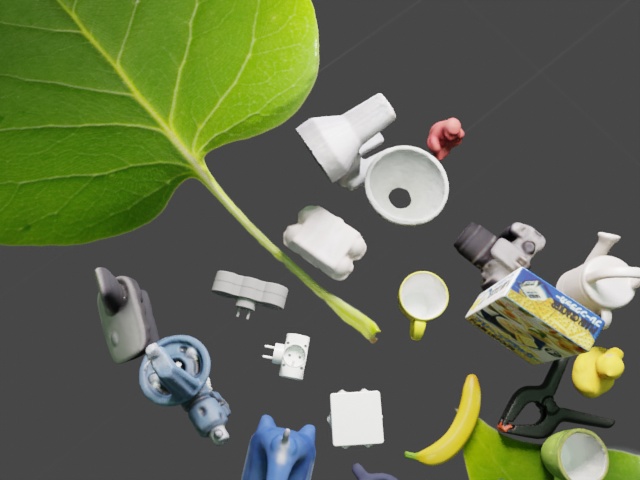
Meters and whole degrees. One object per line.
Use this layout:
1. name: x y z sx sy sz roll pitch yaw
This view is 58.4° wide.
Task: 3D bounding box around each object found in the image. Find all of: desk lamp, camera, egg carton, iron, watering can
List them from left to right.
1. iron: -0.078 0.422 0.923 0.118 0.141 0.258 12 72 0
2. egg carton: 0.010 0.004 1.100 0.150 0.069 0.107 34 73 7
3. desk lamp: 0.058 -0.182 1.087 0.203 0.213 0.118 -31 77 -12
4. camera: 0.340 0.014 1.104 0.136 0.101 0.143 39 74 8
5. watering can: 0.520 0.072 1.049 0.101 0.194 0.173 -12 74 -7

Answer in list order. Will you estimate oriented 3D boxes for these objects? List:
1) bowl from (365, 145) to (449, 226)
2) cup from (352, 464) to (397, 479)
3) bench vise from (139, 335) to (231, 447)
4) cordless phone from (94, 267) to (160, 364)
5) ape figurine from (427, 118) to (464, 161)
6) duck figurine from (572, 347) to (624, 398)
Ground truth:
1. bowl: 0.166 -0.098 1.141 0.167 0.075 0.167 1 72 -4
2. cup: 0.088 0.426 0.958 0.092 0.095 0.117 -35 78 -13
3. bench vise: -0.211 0.232 0.933 0.207 0.220 0.121 35 73 7
4. cordless phone: -0.345 0.127 0.975 0.094 0.185 0.147 -21 75 -10
5. ape figurine: 0.262 -0.217 1.176 0.078 0.092 0.076 -7 73 -6
6. duck figurine: 0.519 0.241 1.053 0.077 0.086 0.105 38 74 8
